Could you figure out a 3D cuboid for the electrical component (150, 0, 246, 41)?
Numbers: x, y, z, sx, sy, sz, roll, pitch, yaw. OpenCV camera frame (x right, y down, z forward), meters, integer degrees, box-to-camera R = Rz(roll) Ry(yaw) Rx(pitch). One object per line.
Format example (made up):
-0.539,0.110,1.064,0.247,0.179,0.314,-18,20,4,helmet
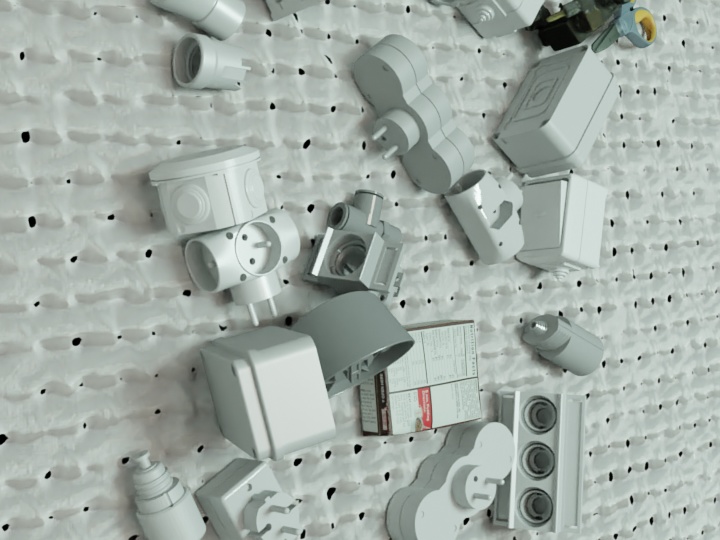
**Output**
-0.118,-0.200,0.801,0.065,0.044,0.044,29,69,-39,electrical component

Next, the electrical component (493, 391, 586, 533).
0.167,0.174,0.984,0.063,0.079,0.121,21,71,-66,electrical component

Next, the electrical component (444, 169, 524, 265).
0.123,-0.058,0.983,0.079,0.043,0.077,-45,114,-33,electrical component

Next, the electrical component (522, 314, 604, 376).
0.191,0.067,1.029,0.081,0.043,0.043,29,69,-34,electrical component

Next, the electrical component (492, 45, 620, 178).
0.188,-0.149,1.020,0.057,0.078,0.113,43,62,-25,electrical component

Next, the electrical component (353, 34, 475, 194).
0.037,-0.122,0.913,0.074,0.052,0.138,-44,113,-32,electrical component

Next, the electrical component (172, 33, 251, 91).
-0.111,-0.154,0.805,0.046,0.040,0.040,1,86,-44,electrical component

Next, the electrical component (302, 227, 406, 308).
0.000,0.000,0.864,0.064,0.081,0.042,47,58,-53,electrical component

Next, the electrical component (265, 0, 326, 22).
-0.008,-0.267,0.863,0.150,0.089,0.061,-40,111,-34,electrical component

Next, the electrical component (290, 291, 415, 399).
-0.011,0.064,0.827,0.099,0.099,0.064,-9,54,-39,electrical component

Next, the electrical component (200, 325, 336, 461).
-0.068,0.086,0.770,0.057,0.113,0.078,-16,97,-20,electrical component

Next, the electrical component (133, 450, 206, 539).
-0.139,0.164,0.757,0.040,0.040,0.078,-31,106,-36,electrical component

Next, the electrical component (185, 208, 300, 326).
-0.083,0.002,0.812,0.077,0.044,0.079,-24,102,-37,electrical component

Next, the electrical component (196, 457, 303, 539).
-0.071,0.179,0.787,0.047,0.077,0.065,-37,109,-34,electrical component

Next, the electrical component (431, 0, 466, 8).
0.082,-0.272,0.966,0.043,0.043,0.062,25,70,-35,electrical component

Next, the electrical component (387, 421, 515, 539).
0.091,0.184,0.919,0.138,0.074,0.052,-43,113,-33,electrical component

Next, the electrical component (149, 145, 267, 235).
-0.108,-0.058,0.774,0.080,0.080,0.051,-21,105,-38,electrical component

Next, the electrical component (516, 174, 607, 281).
0.188,-0.039,1.022,0.061,0.062,0.096,17,76,-37,electrical component

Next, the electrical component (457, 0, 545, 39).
0.136,-0.258,0.997,0.061,0.062,0.096,42,62,-29,electrical component
